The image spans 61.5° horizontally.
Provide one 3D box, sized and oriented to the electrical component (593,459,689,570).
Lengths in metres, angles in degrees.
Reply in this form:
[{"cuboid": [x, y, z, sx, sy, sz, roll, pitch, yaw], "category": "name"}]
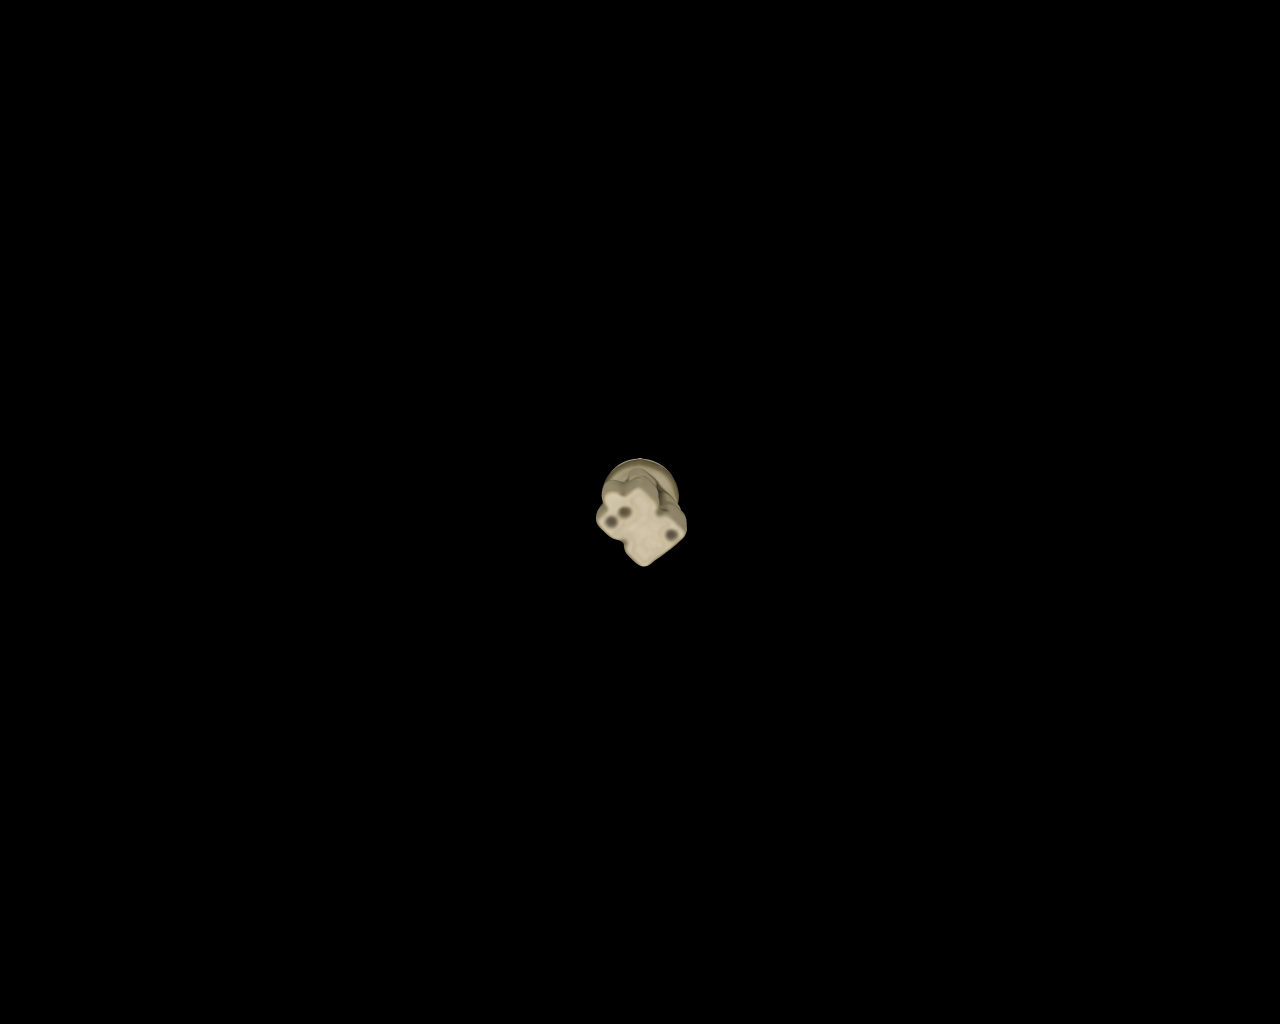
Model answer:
[{"cuboid": [0.001, -0.003, 0.650, 0.048, 0.066, 0.055, -38, 20, 16], "category": "electrical component"}]
